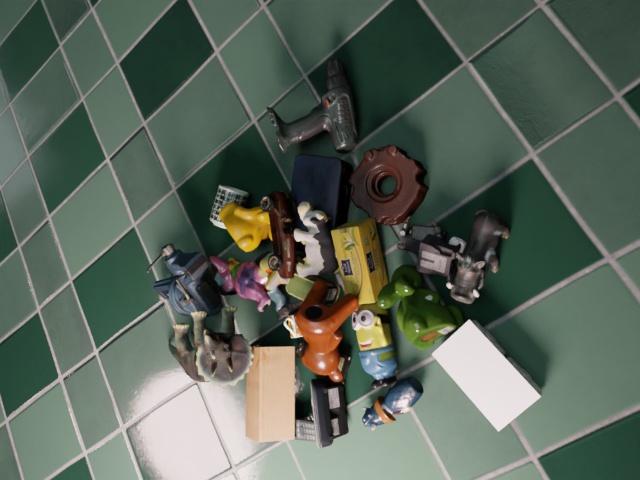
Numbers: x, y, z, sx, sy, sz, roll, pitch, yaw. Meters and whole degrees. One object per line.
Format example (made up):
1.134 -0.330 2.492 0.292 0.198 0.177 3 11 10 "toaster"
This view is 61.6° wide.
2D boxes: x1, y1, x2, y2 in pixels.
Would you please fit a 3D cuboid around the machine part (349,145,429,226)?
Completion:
0.150 -0.122 1.197 0.180 0.056 0.179 -2 86 28 "machine part"

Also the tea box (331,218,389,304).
0.090 0.045 1.166 0.068 0.098 0.169 -8 101 29 "tea box"

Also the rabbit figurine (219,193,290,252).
-0.142 -0.058 1.303 0.173 0.162 0.121 -35 112 -8 "rabbit figurine"

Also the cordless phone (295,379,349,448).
-0.030 0.395 1.242 0.184 0.088 0.146 -16 78 46 "cordless phone"

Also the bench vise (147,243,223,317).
-0.367 0.113 1.394 0.241 0.223 0.129 -15 37 43 "bench vise"

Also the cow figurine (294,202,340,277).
-0.003 -0.005 1.183 0.098 0.068 0.167 -5 88 22 "cow figurine"

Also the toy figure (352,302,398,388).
0.122 0.223 1.167 0.082 0.089 0.180 -17 86 23 "toy figure"

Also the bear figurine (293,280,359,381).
0.016 0.205 1.166 0.120 0.195 0.132 20 53 33 "bear figurine"

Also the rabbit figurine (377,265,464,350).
0.188 0.127 1.115 0.121 0.159 0.170 -42 52 29 "rabbit figurine"

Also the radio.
-0.001 -0.083 1.267 0.131 0.073 0.229 5 90 28 "radio"

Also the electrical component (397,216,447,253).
0.218 -0.007 1.155 0.102 0.045 0.078 15 91 29 "electrical component"

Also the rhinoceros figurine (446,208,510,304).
0.314 0.034 1.063 0.073 0.112 0.190 20 87 26 "rhinoceros figurine"

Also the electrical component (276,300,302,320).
-0.070 0.167 1.282 0.094 0.063 0.021 -27 73 17 "electrical component"

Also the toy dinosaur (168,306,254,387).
-0.284 0.284 1.326 0.405 0.131 0.192 -41 53 51 "toy dinosaur"

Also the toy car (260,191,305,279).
-0.081 -0.014 1.209 0.053 0.089 0.202 -19 74 35 "toy car"

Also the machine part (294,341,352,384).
0.006 0.277 1.249 0.139 0.039 0.084 16 101 27 "machine part"

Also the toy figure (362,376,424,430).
0.154 0.353 1.149 0.058 0.064 0.154 39 113 -13 "toy figure"

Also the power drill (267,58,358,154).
-0.017 -0.301 1.266 0.207 0.086 0.232 -16 80 -6 "power drill"

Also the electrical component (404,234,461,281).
0.226 0.028 1.110 0.119 0.048 0.074 21 125 22 "electrical component"

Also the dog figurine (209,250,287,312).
-0.169 0.075 1.324 0.219 0.108 0.191 32 105 30 "dog figurine"
